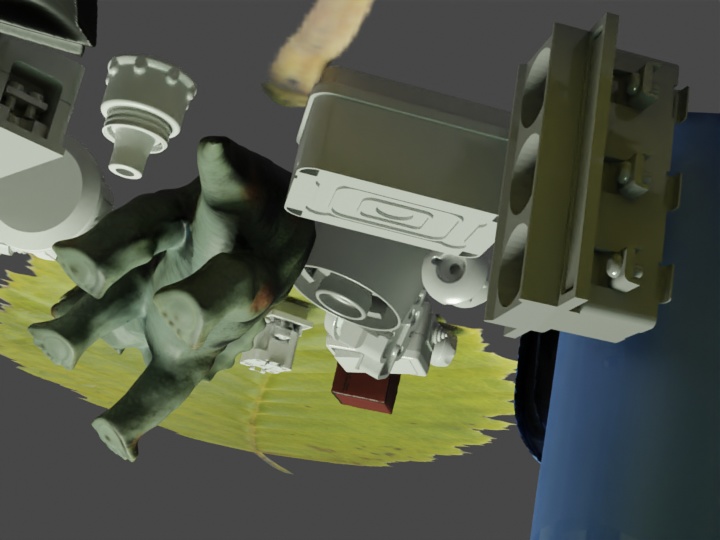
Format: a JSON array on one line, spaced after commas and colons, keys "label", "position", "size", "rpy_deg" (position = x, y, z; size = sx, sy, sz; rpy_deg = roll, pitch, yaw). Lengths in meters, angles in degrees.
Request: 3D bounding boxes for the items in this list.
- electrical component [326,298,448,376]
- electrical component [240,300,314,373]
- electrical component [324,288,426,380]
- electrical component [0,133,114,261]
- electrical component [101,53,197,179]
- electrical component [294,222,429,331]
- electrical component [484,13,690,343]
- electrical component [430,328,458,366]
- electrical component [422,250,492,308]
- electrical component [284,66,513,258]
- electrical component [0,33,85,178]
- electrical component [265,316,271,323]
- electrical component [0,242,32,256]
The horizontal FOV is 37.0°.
[{"label": "electrical component", "position": [0.025, 0.057, 0.909], "size": [0.096, 0.061, 0.061], "rpy_deg": [8, 163, 14]}, {"label": "electrical component", "position": [-0.081, 0.062, 0.998], "size": [0.042, 0.063, 0.081], "rpy_deg": [19, 162, -24]}, {"label": "electrical component", "position": [0.009, 0.039, 0.850], "size": [0.057, 0.078, 0.058], "rpy_deg": [27, -171, 21]}, {"label": "electrical component", "position": [-0.204, -0.047, 0.703], "size": [0.080, 0.080, 0.051], "rpy_deg": [11, 168, 5]}, {"label": "electrical component", "position": [-0.115, -0.079, 0.564], "size": [0.048, 0.062, 0.048], "rpy_deg": [11, 163, 3]}, {"label": "electrical component", "position": [0.000, 0.000, 0.780], "size": [0.099, 0.064, 0.099], "rpy_deg": [23, 159, 9]}, {"label": "electrical component", "position": [0.097, -0.034, 0.459], "size": [0.063, 0.121, 0.078], "rpy_deg": [13, 164, -9]}, {"label": "electrical component", "position": [0.054, 0.063, 0.956], "size": [0.061, 0.035, 0.035], "rpy_deg": [17, 163, -11]}, {"label": "electrical component", "position": [0.074, 0.005, 0.740], "size": [0.048, 0.048, 0.062], "rpy_deg": [3, 167, 28]}, {"label": "electrical component", "position": [0.023, -0.054, 0.558], "size": [0.113, 0.057, 0.078], "rpy_deg": [14, 163, -7]}, {"label": "electrical component", "position": [-0.247, -0.097, 0.601], "size": [0.105, 0.060, 0.186], "rpy_deg": [26, 159, -38]}, {"label": "electrical component", "position": [-0.113, 0.029, 0.938], "size": [0.077, 0.044, 0.079], "rpy_deg": [-5, 150, 45]}, {"label": "electrical component", "position": [-0.295, -0.031, 0.886], "size": [0.078, 0.040, 0.040], "rpy_deg": [13, 163, -4]}]
